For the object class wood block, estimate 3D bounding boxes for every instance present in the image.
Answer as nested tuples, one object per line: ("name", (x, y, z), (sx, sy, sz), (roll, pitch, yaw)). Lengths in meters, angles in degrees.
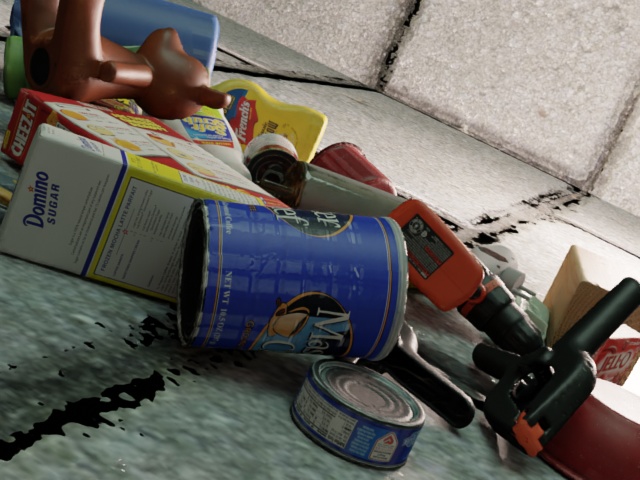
("wood block", (0.312, 0.079, 1.205), (0.091, 0.090, 0.206), (25, 14, 6))

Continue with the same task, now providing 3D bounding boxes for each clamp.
("clamp", (0.173, 0.109, 0.861), (0.036, 0.165, 0.209), (56, 34, -9))
("clamp", (0.038, 0.085, 0.833), (0.120, 0.039, 0.172), (21, 14, -28))

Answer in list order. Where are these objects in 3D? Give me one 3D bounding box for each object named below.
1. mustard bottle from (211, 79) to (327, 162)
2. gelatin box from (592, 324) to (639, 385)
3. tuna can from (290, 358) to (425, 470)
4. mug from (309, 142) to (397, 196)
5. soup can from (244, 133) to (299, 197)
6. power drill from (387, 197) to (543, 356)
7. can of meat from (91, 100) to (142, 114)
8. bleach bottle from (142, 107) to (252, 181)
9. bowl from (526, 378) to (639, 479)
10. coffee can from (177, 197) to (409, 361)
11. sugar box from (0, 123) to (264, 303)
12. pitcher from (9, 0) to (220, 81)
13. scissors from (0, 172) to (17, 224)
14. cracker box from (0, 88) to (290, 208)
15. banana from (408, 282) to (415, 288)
("mustard bottle", (-0.094, -0.153, 1.372), (0.191, 0.096, 0.058), (24, 14, 0))
("gelatin box", (0.267, 0.117, 1.019), (0.030, 0.073, 0.089), (36, 18, 35))
("tuna can", (0.026, 0.114, 0.708), (0.086, 0.034, 0.086), (23, 14, -6))
("mug", (0.026, -0.053, 1.242), (0.117, 0.093, 0.082), (-14, 38, -27))
("soup can", (-0.056, -0.082, 1.232), (0.068, 0.068, 0.102), (22, 13, -11))
("power drill", (0.130, 0.038, 1.000), (0.184, 0.057, 0.187), (46, 5, 20))
("can of meat", (-0.239, -0.126, 1.115), (0.102, 0.057, 0.084), (19, 17, -16))
("bleach bottle", (-0.126, -0.097, 1.185), (0.102, 0.068, 0.251), (13, 19, -28))
("bowl", (0.240, 0.157, 0.864), (0.162, 0.055, 0.162), (23, 13, -6))
("coffee can", (-0.022, 0.028, 0.742), (0.140, 0.103, 0.103), (6, 19, -16))
("sugar box", (-0.136, -0.013, 0.783), (0.176, 0.093, 0.048), (20, 14, -18))
("pitcher", (-0.250, -0.250, 1.298), (0.242, 0.149, 0.145), (11, -14, -12))
("scissors", (-0.284, -0.054, 0.853), (0.202, 0.016, 0.096), (27, 14, 13))
("cracker box", (-0.155, -0.052, 0.948), (0.214, 0.072, 0.163), (33, 15, 35))
("banana", (0.115, 0.041, 1.124), (0.197, 0.037, 0.070), (13, 18, -39))
